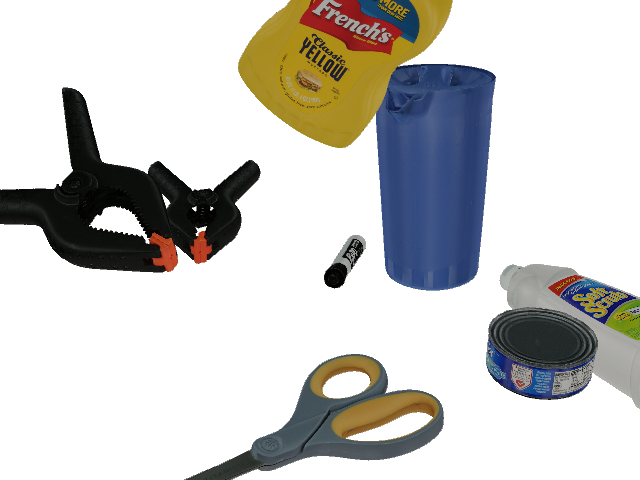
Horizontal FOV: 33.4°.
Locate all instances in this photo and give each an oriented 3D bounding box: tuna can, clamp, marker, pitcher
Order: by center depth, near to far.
[{"bbox_3d":[-0.186,-0.041,0.839,0.210,0.164,0.036,23,-32,23],"label":"clamp"},{"bbox_3d":[0.175,0.090,0.852,0.086,0.034,0.086,1,28,-1],"label":"tuna can"},{"bbox_3d":[0.023,0.018,0.969,0.020,0.020,0.121,0,15,12],"label":"marker"},{"bbox_3d":[-0.112,-0.038,1.106,0.120,0.039,0.171,-11,38,-7],"label":"clamp"},{"bbox_3d":[0.133,-0.076,1.208,0.149,0.243,0.145,-5,22,-9],"label":"pitcher"}]

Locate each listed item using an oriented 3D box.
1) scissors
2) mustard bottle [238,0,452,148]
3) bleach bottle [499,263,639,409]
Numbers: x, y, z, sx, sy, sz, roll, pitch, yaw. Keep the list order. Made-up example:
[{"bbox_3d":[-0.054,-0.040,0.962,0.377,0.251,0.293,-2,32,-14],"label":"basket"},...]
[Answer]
[{"bbox_3d":[-0.028,0.110,0.625,0.201,0.016,0.096,-9,32,-14],"label":"scissors"},{"bbox_3d":[0.027,-0.146,0.665,0.192,0.096,0.058,-50,3,45],"label":"mustard bottle"},{"bbox_3d":[0.259,0.078,1.042,0.102,0.068,0.251,-16,25,-26],"label":"bleach bottle"}]
